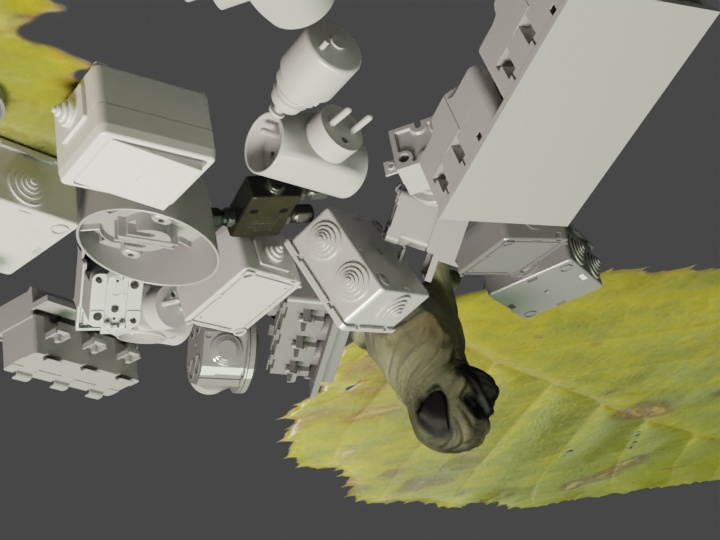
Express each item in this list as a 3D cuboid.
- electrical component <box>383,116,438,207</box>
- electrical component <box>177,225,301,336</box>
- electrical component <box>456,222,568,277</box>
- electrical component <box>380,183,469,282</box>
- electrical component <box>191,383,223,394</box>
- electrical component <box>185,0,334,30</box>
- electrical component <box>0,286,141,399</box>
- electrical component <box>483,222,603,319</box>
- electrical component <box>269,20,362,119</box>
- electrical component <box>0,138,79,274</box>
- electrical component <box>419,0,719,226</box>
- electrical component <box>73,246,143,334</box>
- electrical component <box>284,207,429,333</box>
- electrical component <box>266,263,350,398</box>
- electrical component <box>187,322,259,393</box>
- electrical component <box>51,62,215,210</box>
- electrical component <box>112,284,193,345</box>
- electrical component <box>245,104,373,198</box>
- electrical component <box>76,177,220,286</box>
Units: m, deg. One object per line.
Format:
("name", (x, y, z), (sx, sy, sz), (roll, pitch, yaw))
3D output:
("electrical component", (0.052, -0.078, 0.787), (0.066, 0.048, 0.055), (-18, 146, 10))
("electrical component", (-0.096, 0.000, 0.869), (0.096, 0.061, 0.062), (-38, 144, 29))
("electrical component", (0.118, -0.034, 0.892), (0.062, 0.061, 0.096), (0, 160, -24))
("electrical component", (0.052, -0.036, 0.840), (0.064, 0.081, 0.042), (18, -174, -5))
("electrical component", (-0.148, 0.092, 1.046), (0.040, 0.040, 0.078), (-8, 154, -9))
("electrical component", (-0.061, -0.162, 0.572), (0.079, 0.043, 0.077), (-16, 154, 9))
("electrical component", (-0.248, 0.066, 0.926), (0.079, 0.063, 0.121), (-26, 151, 26))
("electrical component", (0.165, 0.000, 0.986), (0.100, 0.048, 0.100), (-25, 150, 23))
("electrical component", (-0.032, -0.121, 0.670), (0.040, 0.040, 0.078), (8, 148, -35))
("electrical component", (-0.249, -0.042, 0.725), (0.100, 0.048, 0.100), (-29, 149, 31))
("electrical component", (0.124, -0.115, 0.689), (0.105, 0.060, 0.186), (2, 139, -26))
("electrical component", (-0.193, 0.013, 0.829), (0.042, 0.064, 0.081), (0, 109, -26))
("electrical component", (0.000, 0.000, 0.850), (0.048, 0.099, 0.100), (-42, 158, 19))
("electrical component", (-0.044, 0.046, 0.941), (0.063, 0.078, 0.121), (6, 142, -10))
("electrical component", (-0.124, 0.070, 0.971), (0.051, 0.080, 0.080), (5, 150, -20))
("electrical component", (-0.147, -0.082, 0.675), (0.096, 0.061, 0.062), (11, 146, -38))
("electrical component", (-0.171, 0.034, 0.904), (0.079, 0.044, 0.077), (-13, 159, 38))
("electrical component", (-0.025, -0.087, 0.735), (0.077, 0.044, 0.079), (13, 145, -41))
("electrical component", (-0.151, -0.032, 0.763), (0.099, 0.064, 0.099), (-5, 156, -2))
